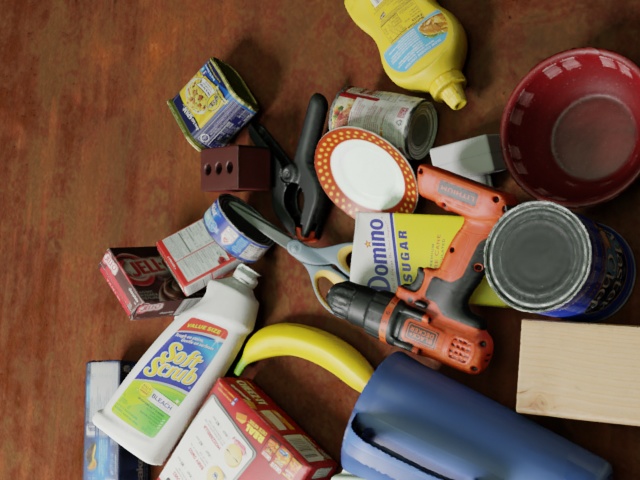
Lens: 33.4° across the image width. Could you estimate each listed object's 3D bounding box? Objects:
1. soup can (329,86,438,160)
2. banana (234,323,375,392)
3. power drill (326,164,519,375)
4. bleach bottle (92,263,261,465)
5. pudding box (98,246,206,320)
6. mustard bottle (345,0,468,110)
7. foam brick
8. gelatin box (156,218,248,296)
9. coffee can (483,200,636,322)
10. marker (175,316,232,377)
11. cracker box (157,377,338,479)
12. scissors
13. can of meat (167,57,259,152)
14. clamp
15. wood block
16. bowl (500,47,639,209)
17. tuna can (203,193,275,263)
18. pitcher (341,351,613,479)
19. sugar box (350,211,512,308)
[{"bbox_3d":[0.070,-0.130,1.180,0.102,0.068,0.068,16,91,33],"label":"soup can"},{"bbox_3d":[-0.013,0.131,1.214,0.198,0.037,0.069,5,102,34],"label":"banana"},{"bbox_3d":[0.108,0.022,1.076,0.185,0.057,0.188,21,101,23],"label":"power drill"},{"bbox_3d":[-0.156,0.135,1.258,0.103,0.068,0.251,32,87,16],"label":"bleach bottle"},{"bbox_3d":[-0.200,0.050,1.296,0.039,0.113,0.090,-51,60,27],"label":"pudding box"},{"bbox_3d":[0.108,-0.221,1.175,0.096,0.058,0.192,-37,65,18],"label":"mustard bottle"},{"bbox_3d":[-0.100,-0.084,1.263,0.078,0.051,0.053,-2,89,49],"label":"foam brick"},{"bbox_3d":[-0.142,0.016,1.290,0.089,0.030,0.073,-29,63,-14],"label":"gelatin box"},{"bbox_3d":[0.230,0.024,1.012,0.103,0.140,0.103,-6,80,31],"label":"coffee can"},{"bbox_3d":[-0.140,0.135,1.300,0.020,0.020,0.121,-48,61,17],"label":"marker"},{"bbox_3d":[-0.098,0.290,1.220,0.164,0.072,0.214,38,104,32],"label":"cracker box"},{"bbox_3d":[-0.008,0.001,1.210,0.096,0.016,0.202,-42,80,10],"label":"scissors"},{"bbox_3d":[-0.130,-0.165,1.312,0.084,0.057,0.102,-45,50,17],"label":"can of meat"},{"bbox_3d":[-0.036,-0.080,1.258,0.120,0.039,0.171,-8,80,47],"label":"clamp"},{"bbox_3d":[0.297,0.126,0.984,0.206,0.090,0.091,1,83,33],"label":"wood block"},{"bbox_3d":[0.264,-0.107,1.060,0.162,0.055,0.162,-5,80,31],"label":"bowl"},{"bbox_3d":[-0.095,-0.013,1.256,0.034,0.086,0.086,-47,62,19],"label":"tuna can"},{"bbox_3d":[0.146,0.215,1.024,0.243,0.145,0.149,23,58,25],"label":"pitcher"},{"bbox_3d":[0.120,0.020,1.128,0.176,0.048,0.093,3,85,24],"label":"sugar box"}]
